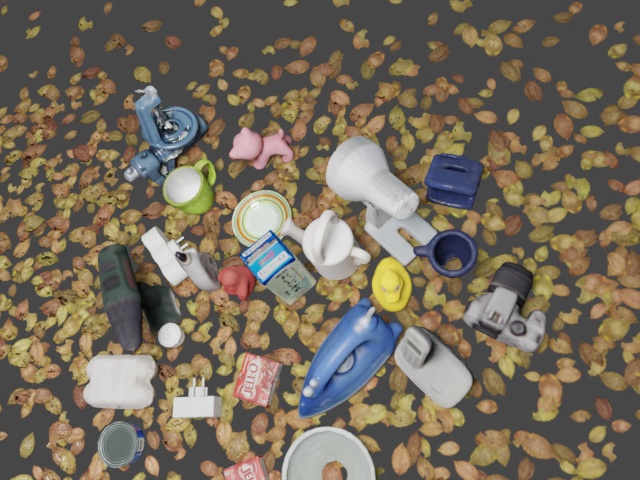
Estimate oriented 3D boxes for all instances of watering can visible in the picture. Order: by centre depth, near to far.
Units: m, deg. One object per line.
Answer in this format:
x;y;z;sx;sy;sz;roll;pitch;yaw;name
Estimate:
0.009;0.006;1.092;0.172;0.194;0.101;-3;72;11;watering can

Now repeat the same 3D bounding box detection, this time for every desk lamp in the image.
0.121;-0.077;1.086;0.118;0.214;0.203;-45;70;-5;desk lamp

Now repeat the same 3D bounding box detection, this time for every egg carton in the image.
-0.400;0.285;1.151;0.150;0.069;0.107;-3;72;10;egg carton

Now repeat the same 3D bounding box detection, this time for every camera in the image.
0.349;0.116;1.039;0.143;0.101;0.137;25;79;18;camera

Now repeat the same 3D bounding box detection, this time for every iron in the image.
0.034;0.224;1.046;0.118;0.142;0.258;37;83;20;iron

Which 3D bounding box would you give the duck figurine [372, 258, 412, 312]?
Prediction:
0.136;0.080;1.101;0.077;0.086;0.104;-8;71;9;duck figurine

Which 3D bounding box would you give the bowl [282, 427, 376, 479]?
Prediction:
0.019;0.420;1.021;0.167;0.075;0.167;-3;72;10;bowl

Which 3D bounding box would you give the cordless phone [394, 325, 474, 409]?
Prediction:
0.197;0.214;0.993;0.147;0.185;0.094;41;84;20;cordless phone

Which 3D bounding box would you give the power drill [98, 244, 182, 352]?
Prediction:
-0.353;0.124;1.119;0.075;0.209;0.229;-29;69;2;power drill

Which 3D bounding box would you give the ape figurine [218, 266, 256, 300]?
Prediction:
-0.173;0.082;1.159;0.076;0.092;0.077;-32;69;0;ape figurine

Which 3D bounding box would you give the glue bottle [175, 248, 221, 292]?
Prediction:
-0.248;0.050;1.141;0.037;0.173;0.078;-17;70;6;glue bottle

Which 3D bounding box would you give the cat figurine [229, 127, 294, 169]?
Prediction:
-0.130;-0.206;1.229;0.127;0.118;0.067;-17;70;6;cat figurine

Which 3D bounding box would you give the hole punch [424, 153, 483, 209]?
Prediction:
0.264;-0.126;1.139;0.108;0.091;0.101;13;76;15;hole punch

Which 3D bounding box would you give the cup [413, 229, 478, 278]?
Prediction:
0.237;0.035;1.090;0.117;0.095;0.092;4;73;13;cup

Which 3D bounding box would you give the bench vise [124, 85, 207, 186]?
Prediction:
-0.342;-0.217;1.221;0.121;0.220;0.207;18;77;17;bench vise
